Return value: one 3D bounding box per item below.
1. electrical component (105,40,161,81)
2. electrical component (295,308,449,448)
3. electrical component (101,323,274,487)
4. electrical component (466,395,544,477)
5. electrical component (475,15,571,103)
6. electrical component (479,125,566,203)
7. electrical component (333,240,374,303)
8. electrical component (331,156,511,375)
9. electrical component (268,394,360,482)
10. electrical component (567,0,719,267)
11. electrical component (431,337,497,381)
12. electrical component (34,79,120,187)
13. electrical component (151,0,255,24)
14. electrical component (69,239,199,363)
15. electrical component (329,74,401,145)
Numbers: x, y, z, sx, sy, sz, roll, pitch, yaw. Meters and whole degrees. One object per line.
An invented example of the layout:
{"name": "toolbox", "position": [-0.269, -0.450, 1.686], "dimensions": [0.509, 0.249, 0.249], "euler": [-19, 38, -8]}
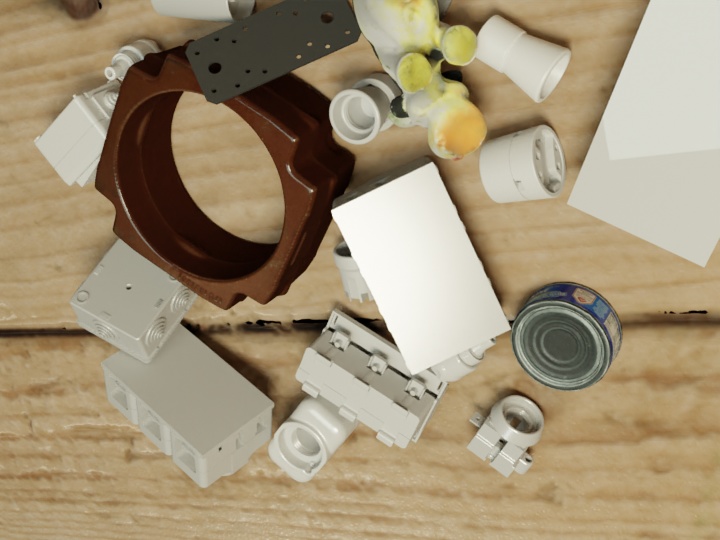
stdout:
{"name": "electrical component", "position": [-0.201, -0.180, 0.945], "dimensions": [0.035, 0.061, 0.035], "euler": [13, 119, 24]}
{"name": "electrical component", "position": [0.009, 0.102, 0.968], "dimensions": [0.121, 0.063, 0.078], "euler": [32, 126, 12]}
{"name": "electrical component", "position": [-0.166, 0.128, 1.039], "dimensions": [0.150, 0.089, 0.061], "euler": [36, 142, 27]}
{"name": "electrical component", "position": [0.129, 0.141, 0.932], "dimensions": [0.066, 0.048, 0.055], "euler": [36, 134, 9]}
{"name": "electrical component", "position": [0.116, -0.158, 0.790], "dimensions": [0.065, 0.044, 0.044], "euler": [35, 126, 16]}
{"name": "electrical component", "position": [0.123, -0.079, 0.818], "dimensions": [0.047, 0.055, 0.055], "euler": [-8, 110, 36]}
{"name": "electrical component", "position": [0.000, 0.000, 0.937], "dimensions": [0.040, 0.040, 0.046], "euler": [5, 122, 28]}
{"name": "electrical component", "position": [0.049, -0.006, 0.877], "dimensions": [0.089, 0.061, 0.150], "euler": [-25, 102, 4]}
{"name": "electrical component", "position": [-0.043, 0.155, 1.027], "dimensions": [0.054, 0.059, 0.095], "euler": [41, 127, 6]}
{"name": "electrical component", "position": [0.231, -0.111, 0.736], "dimensions": [0.105, 0.060, 0.186], "euler": [27, 124, 15]}
{"name": "electrical component", "position": [0.091, 0.071, 0.924], "dimensions": [0.061, 0.035, 0.035], "euler": [-34, 95, 34]}
{"name": "electrical component", "position": [-0.242, -0.128, 0.995], "dimensions": [0.096, 0.062, 0.061], "euler": [-36, 94, 37]}
{"name": "electrical component", "position": [-0.131, -0.245, 0.884], "dimensions": [0.077, 0.043, 0.079], "euler": [12, 118, 24]}
{"name": "electrical component", "position": [-0.218, 0.027, 1.036], "dimensions": [0.100, 0.099, 0.048], "euler": [27, 155, 16]}
{"name": "electrical component", "position": [0.008, -0.129, 0.856], "dimensions": [0.045, 0.055, 0.045], "euler": [13, 120, 24]}
